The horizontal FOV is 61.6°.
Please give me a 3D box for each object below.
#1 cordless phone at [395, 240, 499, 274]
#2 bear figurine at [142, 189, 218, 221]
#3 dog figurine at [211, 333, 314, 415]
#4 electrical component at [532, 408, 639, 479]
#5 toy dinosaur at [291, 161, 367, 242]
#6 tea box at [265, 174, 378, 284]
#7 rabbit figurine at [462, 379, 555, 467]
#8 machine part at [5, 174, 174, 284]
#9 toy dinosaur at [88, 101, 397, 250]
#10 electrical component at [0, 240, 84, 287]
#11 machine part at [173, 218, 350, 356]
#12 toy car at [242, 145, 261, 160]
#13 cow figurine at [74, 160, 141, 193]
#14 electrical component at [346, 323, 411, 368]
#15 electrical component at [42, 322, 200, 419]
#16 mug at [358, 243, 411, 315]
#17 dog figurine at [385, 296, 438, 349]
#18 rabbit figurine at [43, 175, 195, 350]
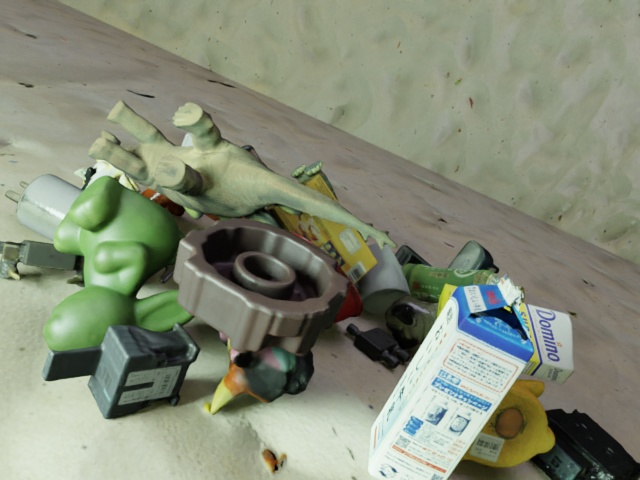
[{"bbox_3d":[0.239,0.045,1.054,0.184,0.146,0.088,42,17,35],"label":"cordless phone"},{"bbox_3d":[-0.166,-0.034,0.861,0.196,0.132,0.120,51,10,3],"label":"bear figurine"},{"bbox_3d":[-0.089,0.092,0.606,0.192,0.108,0.219,26,22,2],"label":"dog figurine"},{"bbox_3d":[0.338,0.279,0.700,0.134,0.058,0.115,9,23,-40],"label":"electrical component"},{"bbox_3d":[-0.009,-0.047,1.049,0.192,0.131,0.405,60,2,-10],"label":"toy dinosaur"},{"bbox_3d":[-0.002,-0.002,0.825,0.169,0.098,0.068,57,-25,-9],"label":"tea box"},{"bbox_3d":[0.207,0.196,0.679,0.162,0.121,0.173,11,2,-14],"label":"rabbit figurine"},{"bbox_3d":[-0.288,-0.014,0.681,0.243,0.079,0.079,26,19,8],"label":"machine part"},{"bbox_3d":[-0.128,-0.078,0.681,0.472,0.105,0.198,21,-11,34],"label":"toy dinosaur"},{"bbox_3d":[-0.311,0.025,0.607,0.102,0.045,0.078,11,-5,-40],"label":"electrical component"},{"bbox_3d":[-0.059,0.042,0.548,0.179,0.056,0.179,18,25,-9],"label":"machine part"},{"bbox_3d":[-0.119,-0.078,0.922,0.053,0.202,0.089,-22,69,-19],"label":"toy car"},{"bbox_3d":[-0.320,-0.070,0.796,0.168,0.098,0.068,43,-14,48],"label":"cow figurine"},{"bbox_3d":[0.084,0.150,0.783,0.094,0.021,0.063,34,21,28],"label":"electrical component"},{"bbox_3d":[-0.176,0.115,0.481,0.119,0.074,0.048,9,24,-48],"label":"electrical component"},{"bbox_3d":[0.091,0.063,0.898,0.080,0.110,0.107,55,25,-47],"label":"mug"},{"bbox_3d":[0.211,0.128,0.844,0.191,0.121,0.172,30,20,16],"label":"dog figurine"},{"bbox_3d":[-0.215,0.049,0.560,0.159,0.121,0.170,36,51,-33],"label":"rabbit figurine"}]
